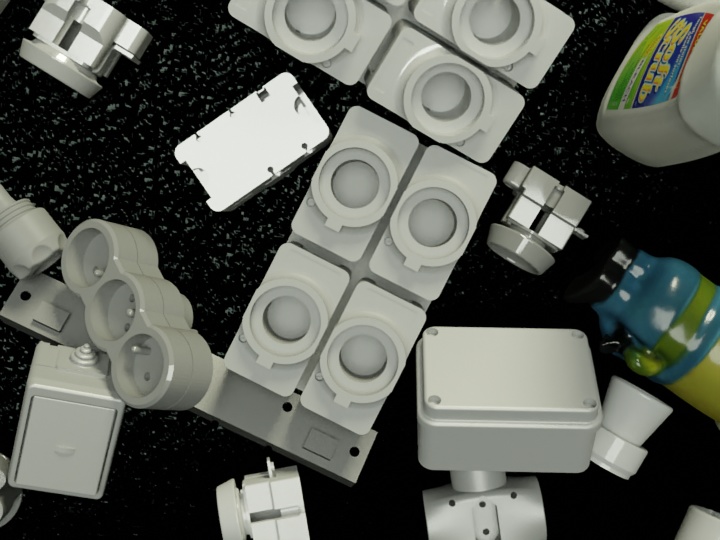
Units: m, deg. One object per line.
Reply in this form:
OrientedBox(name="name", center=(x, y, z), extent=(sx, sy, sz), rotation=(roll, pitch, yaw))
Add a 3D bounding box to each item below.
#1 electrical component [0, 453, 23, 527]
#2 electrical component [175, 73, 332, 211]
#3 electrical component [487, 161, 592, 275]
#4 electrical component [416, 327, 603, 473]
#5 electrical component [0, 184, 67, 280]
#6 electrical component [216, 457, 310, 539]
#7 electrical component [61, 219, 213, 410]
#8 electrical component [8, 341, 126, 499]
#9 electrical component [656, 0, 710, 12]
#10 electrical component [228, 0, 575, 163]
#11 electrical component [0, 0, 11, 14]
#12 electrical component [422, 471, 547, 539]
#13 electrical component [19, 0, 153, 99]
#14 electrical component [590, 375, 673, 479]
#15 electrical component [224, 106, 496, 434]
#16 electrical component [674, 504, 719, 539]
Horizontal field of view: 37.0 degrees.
OrientedBox(name="electrical component", center=(-0.260, 0.151, 0.717), extent=(0.058, 0.057, 0.078), rotation=(44, 93, -1))
OrientedBox(name="electrical component", center=(-0.067, -0.081, 0.701), extent=(0.089, 0.055, 0.050), rotation=(-34, 92, 3))
OrientedBox(name="electrical component", center=(0.115, -0.031, 0.706), extent=(0.066, 0.048, 0.055), rotation=(32, 85, 0))
OrientedBox(name="electrical component", center=(0.092, 0.081, 0.687), extent=(0.113, 0.078, 0.057), rotation=(1, 131, 1))
OrientedBox(name="electrical component", center=(-0.227, -0.028, 0.715), extent=(0.043, 0.043, 0.062), rotation=(-38, 90, 3))
OrientedBox(name="electrical component", center=(-0.065, 0.160, 0.720), extent=(0.055, 0.048, 0.066), rotation=(-9, 93, -6))
OrientedBox(name="electrical component", center=(-0.135, 0.031, 0.701), extent=(0.052, 0.074, 0.138), rotation=(-42, 62, 20))
OrientedBox(name="electrical component", center=(-0.185, 0.093, 0.691), extent=(0.062, 0.061, 0.096), rotation=(12, 114, -14))
OrientedBox(name="electrical component", center=(0.231, -0.205, 0.694), extent=(0.077, 0.044, 0.079), rotation=(21, 93, 0))
OrientedBox(name="electrical component", center=(0.025, -0.159, 0.664), extent=(0.186, 0.060, 0.105), rotation=(29, 106, -12))
OrientedBox(name="electrical component", center=(-0.256, -0.200, 0.698), extent=(0.054, 0.059, 0.095), rotation=(37, 93, -1))
OrientedBox(name="electrical component", center=(0.080, 0.146, 0.716), extent=(0.077, 0.043, 0.079), rotation=(-8, 93, 2))
OrientedBox(name="electrical component", center=(-0.184, -0.149, 0.701), extent=(0.078, 0.058, 0.057), rotation=(32, 90, 0))
OrientedBox(name="electrical component", center=(0.174, 0.104, 0.711), extent=(0.045, 0.045, 0.055), rotation=(29, 94, 0))
OrientedBox(name="electrical component", center=(0.000, 0.000, 0.702), extent=(0.105, 0.060, 0.186), rotation=(27, 93, 0))
OrientedBox(name="electrical component", center=(0.234, 0.186, 0.710), extent=(0.055, 0.055, 0.047), rotation=(20, 90, 0))
